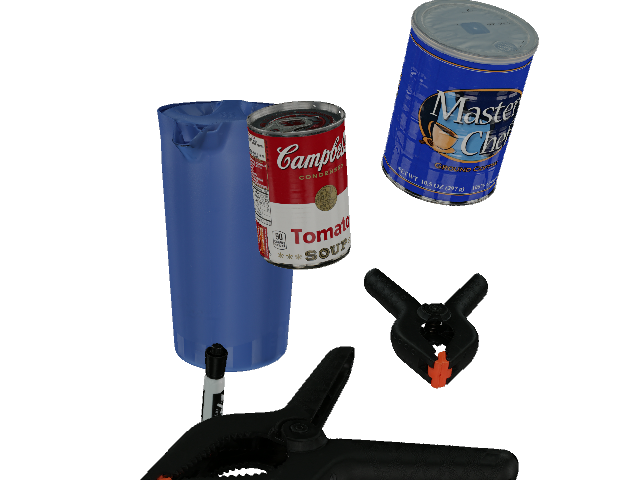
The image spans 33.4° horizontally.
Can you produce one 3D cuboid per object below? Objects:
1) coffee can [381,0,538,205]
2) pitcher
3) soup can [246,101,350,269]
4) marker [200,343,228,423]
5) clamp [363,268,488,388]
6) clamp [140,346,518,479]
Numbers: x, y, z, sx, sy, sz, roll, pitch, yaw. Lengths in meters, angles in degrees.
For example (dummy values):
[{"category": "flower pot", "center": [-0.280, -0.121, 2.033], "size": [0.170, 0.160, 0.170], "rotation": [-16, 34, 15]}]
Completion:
[{"category": "coffee can", "center": [0.113, -0.115, 0.889], "size": [0.102, 0.140, 0.103], "rotation": [7, 36, -5]}, {"category": "pitcher", "center": [-0.078, -0.010, 1.000], "size": [0.149, 0.243, 0.145], "rotation": [-4, 16, -20]}, {"category": "soup can", "center": [-0.014, -0.039, 0.748], "size": [0.068, 0.102, 0.068], "rotation": [-3, 24, 1]}, {"category": "marker", "center": [-0.091, 0.140, 0.898], "size": [0.020, 0.121, 0.020], "rotation": [6, 26, -3]}, {"category": "clamp", "center": [0.113, 0.074, 0.988], "size": [0.120, 0.039, 0.171], "rotation": [-7, 32, -6]}, {"category": "clamp", "center": [-0.015, 0.118, 0.619], "size": [0.209, 0.036, 0.165], "rotation": [-9, 24, -29]}]
